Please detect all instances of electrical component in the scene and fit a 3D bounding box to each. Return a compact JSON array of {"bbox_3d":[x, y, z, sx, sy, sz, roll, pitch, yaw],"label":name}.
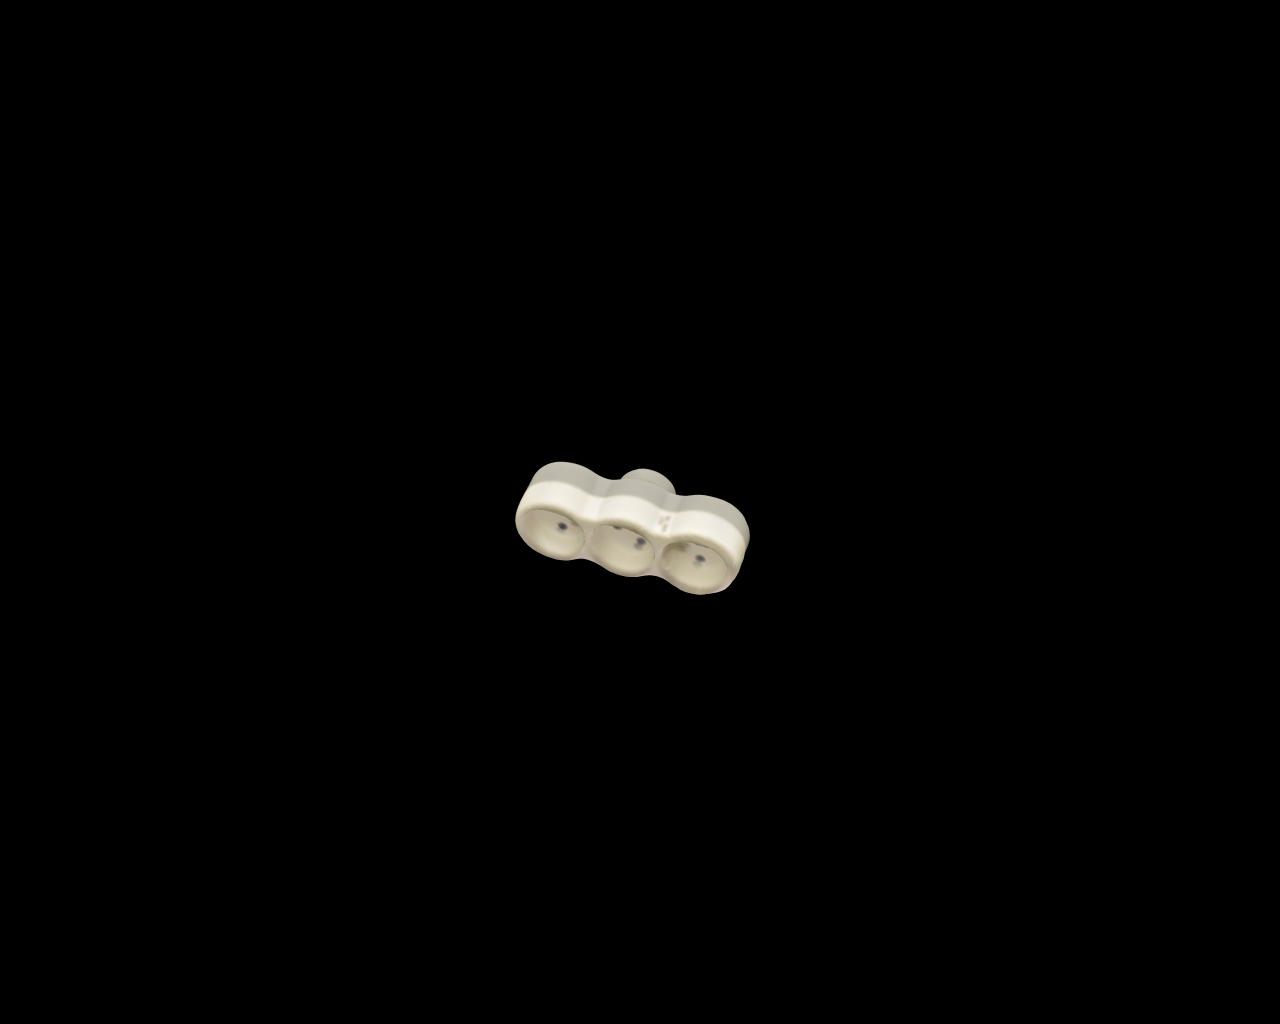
[{"bbox_3d":[0.001,-0.003,0.650,0.138,0.052,0.074,13,47,12],"label":"electrical component"}]
